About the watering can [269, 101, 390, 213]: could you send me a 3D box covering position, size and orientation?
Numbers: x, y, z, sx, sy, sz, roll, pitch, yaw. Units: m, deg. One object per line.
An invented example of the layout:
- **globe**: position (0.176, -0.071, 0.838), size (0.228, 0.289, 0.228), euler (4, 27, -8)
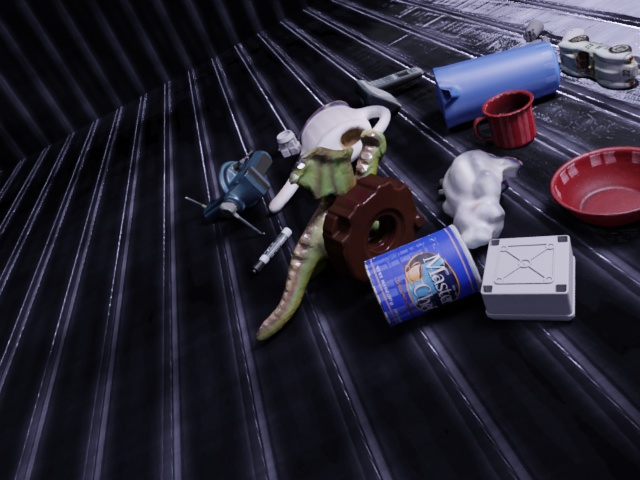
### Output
- **watering can**: position (0.004, -0.211, 1.201), size (0.347, 0.102, 0.228), euler (-36, 32, 3)

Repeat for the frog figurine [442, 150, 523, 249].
- **frog figurine**: position (0.243, -0.061, 0.826), size (0.162, 0.122, 0.136), euler (-54, 8, -21)

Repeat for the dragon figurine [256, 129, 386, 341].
- **dragon figurine**: position (0.003, -0.043, 0.858), size (0.123, 0.237, 0.417), euler (15, 50, 40)
